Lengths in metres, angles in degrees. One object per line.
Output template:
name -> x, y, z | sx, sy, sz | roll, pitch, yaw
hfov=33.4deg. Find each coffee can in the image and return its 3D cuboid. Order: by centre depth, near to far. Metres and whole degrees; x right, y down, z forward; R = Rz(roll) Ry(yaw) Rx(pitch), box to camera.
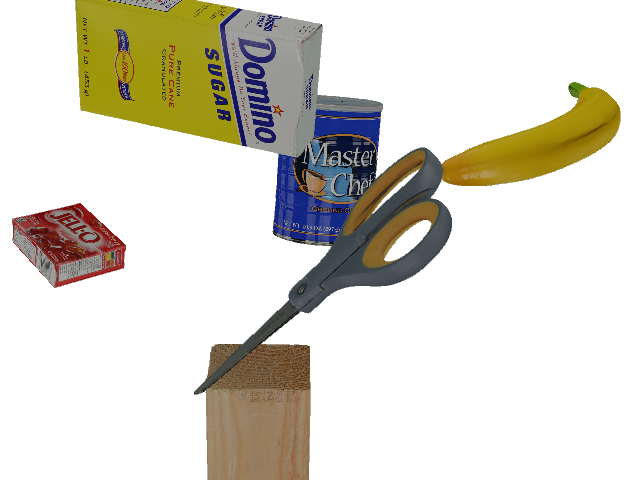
coffee can -> 0.007, -0.073, 1.083 | 0.103, 0.140, 0.103 | 4, 12, -1

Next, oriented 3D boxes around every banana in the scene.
banana -> 0.171, -0.076, 0.793 | 0.070, 0.037, 0.197 | 4, 25, 44

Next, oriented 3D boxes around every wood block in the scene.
wood block -> -0.055, 0.204, 0.954 | 0.090, 0.206, 0.091 | 1, 20, -2

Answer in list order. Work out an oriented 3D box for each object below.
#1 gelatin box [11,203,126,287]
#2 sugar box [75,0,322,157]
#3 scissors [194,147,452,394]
gelatin box -> -0.236, 0.002, 0.997 | 0.073, 0.030, 0.089 | -16, 40, -36
sugar box -> -0.090, -0.125, 0.779 | 0.176, 0.093, 0.048 | 14, 34, 15
scissors -> 0.004, 0.032, 0.600 | 0.016, 0.202, 0.096 | 38, 4, -28
